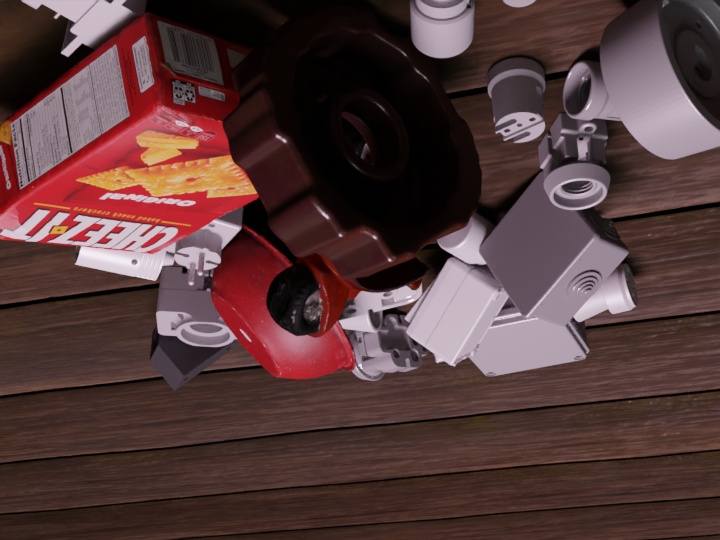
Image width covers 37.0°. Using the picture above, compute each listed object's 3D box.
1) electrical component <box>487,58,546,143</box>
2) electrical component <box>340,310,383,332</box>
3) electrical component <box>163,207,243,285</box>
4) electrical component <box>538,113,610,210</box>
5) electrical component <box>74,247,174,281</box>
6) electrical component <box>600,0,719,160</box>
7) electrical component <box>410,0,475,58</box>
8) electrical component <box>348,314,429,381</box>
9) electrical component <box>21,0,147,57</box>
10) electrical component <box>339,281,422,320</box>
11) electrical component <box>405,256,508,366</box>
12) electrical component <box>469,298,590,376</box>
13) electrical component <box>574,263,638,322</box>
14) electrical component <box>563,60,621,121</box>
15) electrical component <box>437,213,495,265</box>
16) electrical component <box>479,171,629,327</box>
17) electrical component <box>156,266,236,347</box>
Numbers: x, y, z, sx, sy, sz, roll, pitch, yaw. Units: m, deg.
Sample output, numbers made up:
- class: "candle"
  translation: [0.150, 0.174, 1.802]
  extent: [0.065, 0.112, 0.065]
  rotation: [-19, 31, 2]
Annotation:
- class: "electrical component"
  translation: [0.109, -0.117, 0.743]
  extent: [0.040, 0.046, 0.040]
  rotation: [0, 150, 0]
- class: "electrical component"
  translation: [-0.016, 0.040, 1.023]
  extent: [0.065, 0.044, 0.044]
  rotation: [-6, 150, 20]
- class: "electrical component"
  translation: [-0.131, -0.025, 0.874]
  extent: [0.047, 0.076, 0.066]
  rotation: [16, 147, -26]
- class: "electrical component"
  translation: [0.160, -0.078, 0.799]
  extent: [0.048, 0.055, 0.066]
  rotation: [7, 149, -12]
- class: "electrical component"
  translation: [-0.200, -0.017, 0.922]
  extent: [0.081, 0.043, 0.043]
  rotation: [13, 148, -21]
- class: "electrical component"
  translation: [0.196, -0.122, 0.677]
  extent: [0.108, 0.108, 0.060]
  rotation: [23, 149, -34]
- class: "electrical component"
  translation: [0.051, -0.166, 0.663]
  extent: [0.040, 0.040, 0.078]
  rotation: [-2, 150, 3]
- class: "electrical component"
  translation: [0.022, 0.078, 1.069]
  extent: [0.057, 0.058, 0.078]
  rotation: [-22, 161, 37]
- class: "electrical component"
  translation: [-0.168, -0.172, 0.655]
  extent: [0.064, 0.042, 0.081]
  rotation: [27, 140, -34]
- class: "electrical component"
  translation: [0.000, 0.000, 0.923]
  extent: [0.095, 0.059, 0.053]
  rotation: [-14, 149, -2]
- class: "electrical component"
  translation: [0.084, 0.037, 0.947]
  extent: [0.096, 0.061, 0.062]
  rotation: [-61, 162, 17]
- class: "electrical component"
  translation: [0.150, 0.049, 1.020]
  extent: [0.109, 0.056, 0.108]
  rotation: [-13, 147, 22]
- class: "electrical component"
  translation: [0.220, 0.020, 0.981]
  extent: [0.055, 0.045, 0.045]
  rotation: [-15, 147, 24]
- class: "electrical component"
  translation: [0.170, -0.122, 0.742]
  extent: [0.046, 0.040, 0.040]
  rotation: [5, 151, -20]
- class: "electrical component"
  translation: [0.100, -0.024, 0.911]
  extent: [0.040, 0.040, 0.078]
  rotation: [-25, 142, 37]
- class: "electrical component"
  translation: [0.154, -0.015, 0.853]
  extent: [0.048, 0.099, 0.099]
  rotation: [19, 119, -37]
- class: "electrical component"
  translation: [-0.142, 0.035, 1.001]
  extent: [0.089, 0.055, 0.050]
  rotation: [4, 150, -5]
